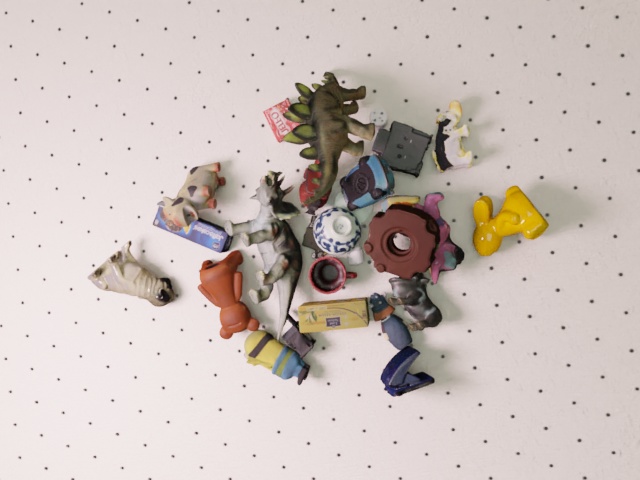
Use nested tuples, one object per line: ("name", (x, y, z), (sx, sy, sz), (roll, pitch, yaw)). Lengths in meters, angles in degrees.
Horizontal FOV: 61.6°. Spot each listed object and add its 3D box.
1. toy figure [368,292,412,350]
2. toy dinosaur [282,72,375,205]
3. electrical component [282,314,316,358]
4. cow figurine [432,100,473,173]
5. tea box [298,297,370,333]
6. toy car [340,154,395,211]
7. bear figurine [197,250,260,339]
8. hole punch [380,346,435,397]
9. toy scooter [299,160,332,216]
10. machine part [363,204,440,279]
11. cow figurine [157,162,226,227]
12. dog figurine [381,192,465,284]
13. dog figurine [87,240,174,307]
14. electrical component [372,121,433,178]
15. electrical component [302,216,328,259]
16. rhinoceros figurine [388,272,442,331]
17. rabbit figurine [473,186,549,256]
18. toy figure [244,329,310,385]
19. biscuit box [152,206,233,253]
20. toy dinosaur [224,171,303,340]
("toy figure", (0.170, 0.201, 1.343), (0.058, 0.064, 0.154), (-41, 79, 44))
("toy dinosaur", (0.016, -0.249, 1.219), (0.199, 0.105, 0.472), (6, 49, -13))
("electrical component", (-0.066, 0.236, 1.365), (0.119, 0.075, 0.048), (45, 95, 0))
("cow figurine", (0.316, -0.252, 1.315), (0.098, 0.068, 0.167), (-11, 89, 13))
("tea box", (0.036, 0.185, 1.340), (0.170, 0.098, 0.068), (-7, 88, 9))
("toy car", (0.127, -0.134, 1.301), (0.161, 0.103, 0.109), (-38, 66, 48))
("bear figurine", (-0.230, 0.143, 1.378), (0.120, 0.132, 0.195), (-21, 106, 8))
("hole punch", (0.202, 0.319, 1.308), (0.116, 0.142, 0.092), (-22, 90, -7))
("toy scooter", (-0.008, -0.122, 1.290), (0.075, 0.183, 0.135), (9, 48, -8))
("machine part", (0.189, 0.004, 1.245), (0.180, 0.056, 0.179), (7, 109, 22))
("cow figurine", (-0.322, -0.110, 1.345), (0.127, 0.195, 0.085), (-3, 135, 15))
("dog figurine", (0.249, -0.005, 1.307), (0.192, 0.108, 0.219), (-4, 93, 6))
("dog figurine", (-0.496, 0.122, 1.413), (0.172, 0.121, 0.190), (-29, 107, 39))
("electrical component", (0.200, -0.227, 1.332), (0.134, 0.058, 0.114), (19, 91, 6))
("electrical component", (-0.004, -0.003, 1.367), (0.078, 0.045, 0.102), (22, 93, 5))
("rhinoceros figurine", (0.230, 0.131, 1.313), (0.112, 0.073, 0.190), (-28, 82, -15))
("rabbit figurine", (0.432, -0.037, 1.282), (0.162, 0.122, 0.173), (49, 115, 7))
("toy figure", (-0.110, 0.296, 1.370), (0.180, 0.082, 0.089), (24, 83, 11))
("biscuit box", (-0.328, -0.029, 1.399), (0.203, 0.063, 0.059), (22, 95, 7))
("toy dinosaur", (-0.106, 0.027, 1.341), (0.192, 0.131, 0.404), (-24, 106, -30))
